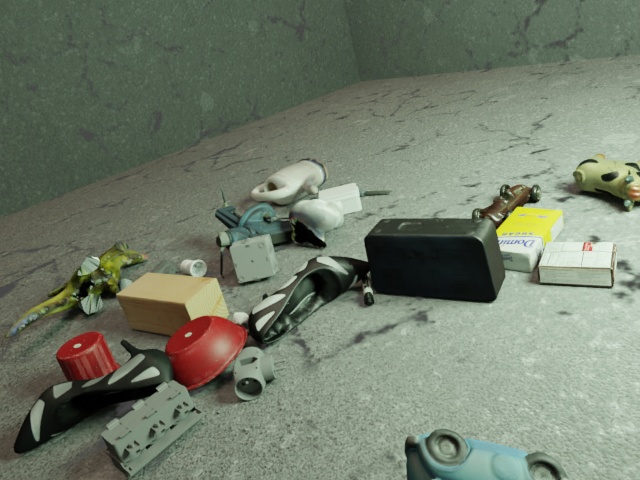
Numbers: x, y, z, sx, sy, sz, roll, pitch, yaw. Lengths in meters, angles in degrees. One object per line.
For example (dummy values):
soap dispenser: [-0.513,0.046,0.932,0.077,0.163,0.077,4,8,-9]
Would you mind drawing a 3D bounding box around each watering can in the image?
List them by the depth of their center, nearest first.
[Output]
watering can: [-0.062,-0.170,1.550,0.227,0.103,0.347,-33,22,-36]

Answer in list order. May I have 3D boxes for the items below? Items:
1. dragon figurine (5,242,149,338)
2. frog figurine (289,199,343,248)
dragon figurine: [-0.597,0.120,1.280,0.240,0.121,0.416,-17,13,47]
frog figurine: [0.004,-0.064,1.266,0.136,0.121,0.162,-19,23,52]
